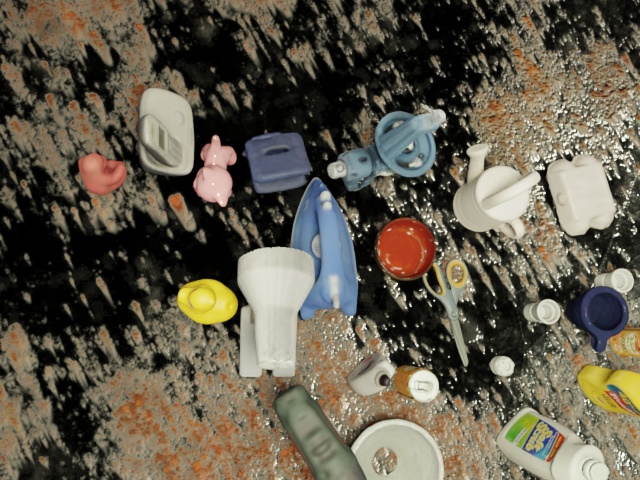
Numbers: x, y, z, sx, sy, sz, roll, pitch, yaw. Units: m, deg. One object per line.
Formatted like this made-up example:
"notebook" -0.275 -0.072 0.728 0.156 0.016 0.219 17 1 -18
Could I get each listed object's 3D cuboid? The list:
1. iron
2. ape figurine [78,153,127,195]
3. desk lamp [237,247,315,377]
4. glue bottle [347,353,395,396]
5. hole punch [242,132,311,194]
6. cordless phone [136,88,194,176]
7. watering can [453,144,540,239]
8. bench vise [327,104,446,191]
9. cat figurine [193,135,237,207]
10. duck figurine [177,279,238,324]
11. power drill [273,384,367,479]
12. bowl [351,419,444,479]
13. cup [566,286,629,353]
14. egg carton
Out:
"iron" 0.009 0.003 0.977 0.119 0.141 0.258 -4 82 -8
"ape figurine" -0.373 -0.119 0.966 0.078 0.092 0.076 32 79 -2
"desk lamp" -0.073 0.123 0.912 0.118 0.213 0.203 1 82 -8
"glue bottle" 0.092 0.224 0.941 0.037 0.173 0.078 44 79 0
"hole punch" -0.078 -0.143 1.012 0.109 0.091 0.101 -12 84 -9
"cordless phone" -0.262 -0.191 0.945 0.094 0.185 0.147 -4 82 -8
"watering can" 0.309 -0.084 1.006 0.173 0.194 0.101 39 79 -1
"bench vise" 0.124 -0.147 0.975 0.207 0.219 0.121 -39 88 -11
"cat figurine" -0.180 -0.116 0.980 0.067 0.117 0.128 4 81 -7
"duck figurine" -0.191 0.103 0.963 0.104 0.086 0.077 14 80 -6
"power drill" 0.007 0.328 0.896 0.076 0.208 0.229 -35 88 -11
"bowl" 0.120 0.385 0.972 0.167 0.074 0.167 1 82 -8
"cup" 0.497 0.146 1.050 0.092 0.095 0.118 9 81 -6
"egg carton" 0.495 -0.087 1.096 0.107 0.069 0.150 -14 84 -10
